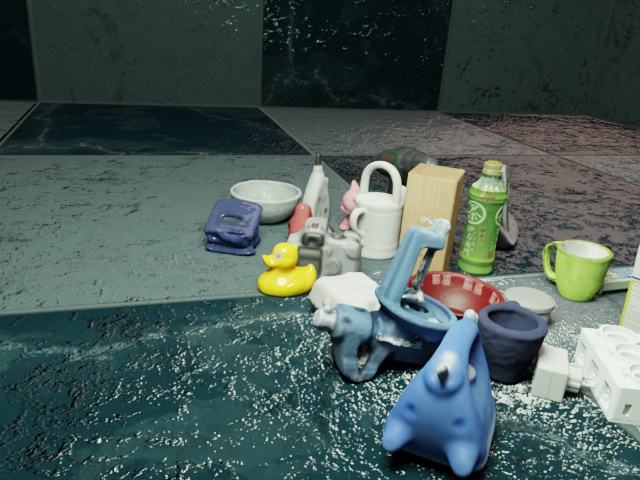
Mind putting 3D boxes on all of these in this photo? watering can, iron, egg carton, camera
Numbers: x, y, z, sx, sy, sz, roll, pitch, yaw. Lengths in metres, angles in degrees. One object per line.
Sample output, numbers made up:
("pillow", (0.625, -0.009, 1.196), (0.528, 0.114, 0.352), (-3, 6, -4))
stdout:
("watering can", (0.123, -0.069, 1.179), (0.100, 0.194, 0.173), (11, 23, 18))
("iron", (0.162, 0.156, 0.690), (0.118, 0.141, 0.259), (13, 23, 20))
("egg carton", (0.051, 0.104, 0.898), (0.107, 0.069, 0.149), (-8, 25, -28))
("camera", (0.010, 0.004, 1.101), (0.143, 0.101, 0.137), (6, 22, 4))

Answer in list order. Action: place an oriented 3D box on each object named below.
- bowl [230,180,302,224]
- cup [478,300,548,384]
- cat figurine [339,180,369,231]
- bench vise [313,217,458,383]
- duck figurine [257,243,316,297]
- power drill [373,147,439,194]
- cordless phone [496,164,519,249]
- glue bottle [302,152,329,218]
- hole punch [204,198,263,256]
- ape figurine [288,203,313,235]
("bowl", (-0.125, -0.082, 1.328), (0.167, 0.075, 0.167), (4, 22, -1))
("cup", (0.263, 0.144, 0.804), (0.091, 0.095, 0.118), (10, 22, 15))
("cat figurine", (0.087, -0.081, 1.307), (0.067, 0.118, 0.128), (12, 23, 20))
("bench vise", (0.103, 0.082, 0.760), (0.208, 0.220, 0.121), (-11, 26, -33))
("duck figurine", (-0.056, 0.046, 1.001), (0.105, 0.086, 0.077), (-3, 23, -17))
("power drill", (0.184, -0.106, 1.265), (0.076, 0.208, 0.229), (-5, 23, -21))
("cordless phone", (0.410, -0.085, 1.287), (0.094, 0.185, 0.148), (11, 23, 18))
("glue bottle", (-0.007, -0.113, 1.294), (0.037, 0.173, 0.078), (17, 25, 30))
("hole punch", (-0.173, -0.028, 1.159), (0.108, 0.091, 0.101), (7, 22, 7))
("ape figurine", (-0.035, -0.033, 1.198), (0.077, 0.092, 0.076), (19, 26, 34))
